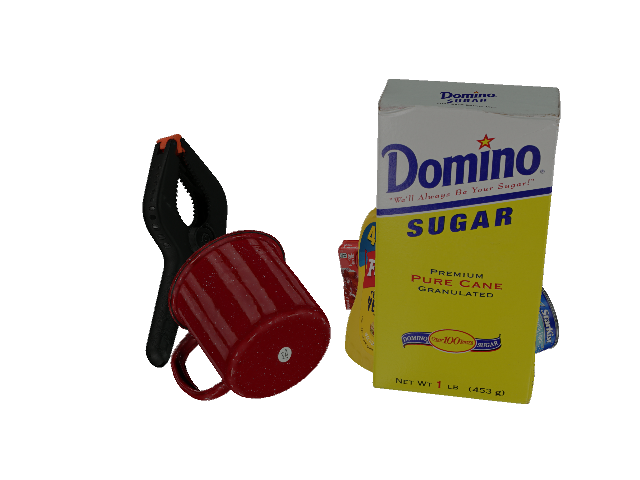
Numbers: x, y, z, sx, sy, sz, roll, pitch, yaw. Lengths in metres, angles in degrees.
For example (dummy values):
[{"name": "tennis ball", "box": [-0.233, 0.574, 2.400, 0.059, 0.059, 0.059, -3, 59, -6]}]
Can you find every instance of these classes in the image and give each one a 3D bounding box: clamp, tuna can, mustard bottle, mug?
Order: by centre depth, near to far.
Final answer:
[{"name": "mug", "box": [-0.055, 0.062, 0.733, 0.082, 0.117, 0.093, 50, 4, 39]}, {"name": "mustard bottle", "box": [0.074, 0.024, 0.935, 0.058, 0.192, 0.096, -9, 22, -42]}, {"name": "clamp", "box": [-0.112, 0.003, 1.019, 0.036, 0.210, 0.164, -8, 1, 42]}, {"name": "tuna can", "box": [0.220, 0.082, 1.154, 0.033, 0.086, 0.086, -19, 5, -14]}]

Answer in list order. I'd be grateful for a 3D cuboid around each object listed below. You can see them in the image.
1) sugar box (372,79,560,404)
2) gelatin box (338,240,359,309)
[{"name": "sugar box", "box": [0.077, 0.003, 0.583, 0.093, 0.176, 0.048, 4, 30, 10]}, {"name": "gelatin box", "box": [0.064, 0.043, 1.298, 0.073, 0.089, 0.030, 2, 30, 17]}]
